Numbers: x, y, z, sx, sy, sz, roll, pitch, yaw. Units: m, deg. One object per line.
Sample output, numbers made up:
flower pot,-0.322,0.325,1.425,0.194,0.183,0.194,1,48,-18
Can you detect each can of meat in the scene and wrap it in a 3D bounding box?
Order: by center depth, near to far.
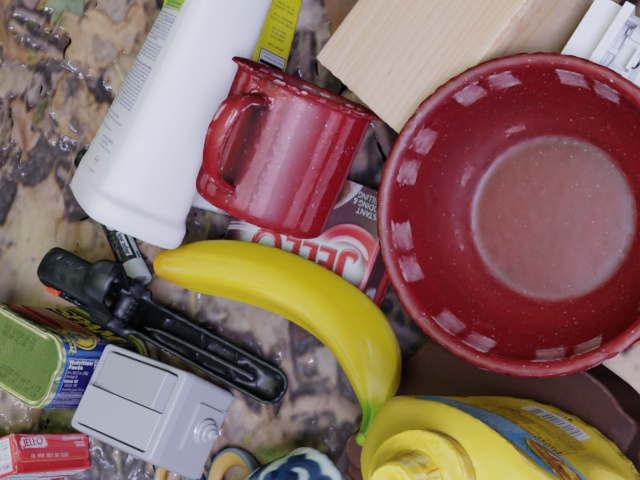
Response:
can of meat,-0.188,0.082,0.754,0.102,0.083,0.057,21,94,34

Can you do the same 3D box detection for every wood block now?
wood block,0.107,-0.149,0.601,0.091,0.090,0.206,46,106,30

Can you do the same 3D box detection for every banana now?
banana,-0.017,0.040,0.624,0.198,0.069,0.037,34,143,37

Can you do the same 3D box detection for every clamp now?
clamp,-0.123,0.049,0.713,0.210,0.164,0.036,12,68,56

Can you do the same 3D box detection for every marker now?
marker,-0.155,-0.018,0.789,0.020,0.020,0.121,-38,64,22

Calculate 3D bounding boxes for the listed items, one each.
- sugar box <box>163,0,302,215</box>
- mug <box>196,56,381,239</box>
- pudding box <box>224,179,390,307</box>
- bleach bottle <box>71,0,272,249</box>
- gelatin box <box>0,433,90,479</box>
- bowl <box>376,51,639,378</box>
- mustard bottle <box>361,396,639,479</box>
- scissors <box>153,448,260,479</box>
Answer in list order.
sugar box,-0.074,-0.110,0.738,0.093,0.048,0.176,15,93,32
mug,-0.028,-0.052,0.611,0.093,0.117,0.081,27,102,24
pudding box,-0.004,0.001,0.677,0.114,0.039,0.090,23,95,33
bleach bottle,-0.072,-0.126,0.661,0.251,0.068,0.103,-64,26,6
gelatin box,-0.222,0.162,0.770,0.089,0.073,0.030,-22,70,28
bowl,0.113,-0.012,0.550,0.162,0.055,0.162,-1,89,26
mustard bottle,0.072,0.101,0.457,0.096,0.191,0.058,29,96,30
scissors,-0.050,0.223,0.684,0.096,0.016,0.202,-39,64,21
